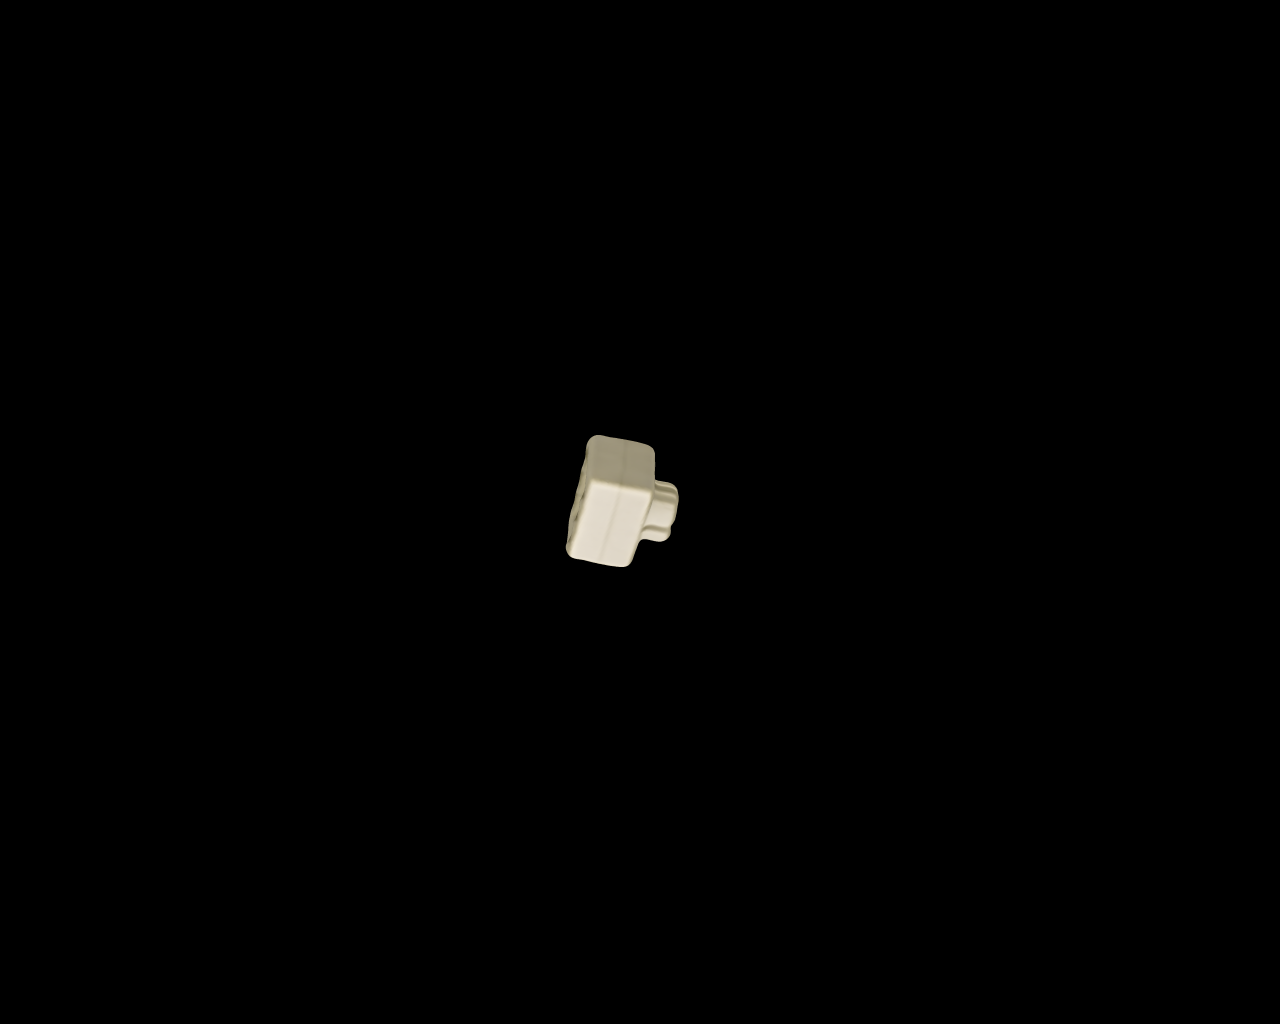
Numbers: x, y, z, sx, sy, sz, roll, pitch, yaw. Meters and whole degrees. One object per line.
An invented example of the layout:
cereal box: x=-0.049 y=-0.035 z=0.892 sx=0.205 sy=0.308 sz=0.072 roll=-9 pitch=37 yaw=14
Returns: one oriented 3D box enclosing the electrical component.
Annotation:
electrical component: x=0.001 y=-0.003 z=0.650 sx=0.077 sy=0.065 sz=0.047 roll=11 pitch=40 yaw=-9
